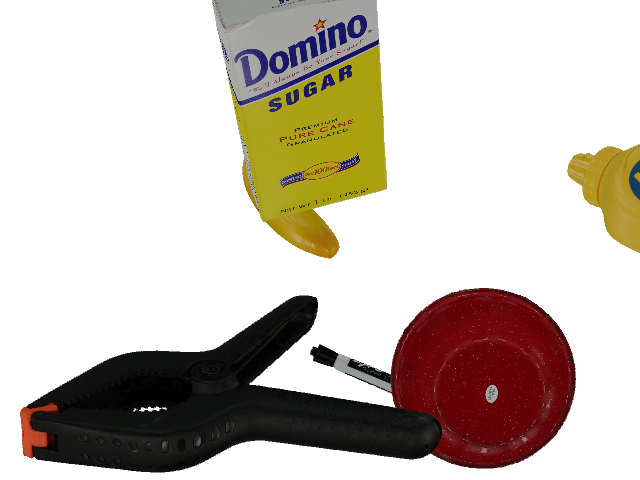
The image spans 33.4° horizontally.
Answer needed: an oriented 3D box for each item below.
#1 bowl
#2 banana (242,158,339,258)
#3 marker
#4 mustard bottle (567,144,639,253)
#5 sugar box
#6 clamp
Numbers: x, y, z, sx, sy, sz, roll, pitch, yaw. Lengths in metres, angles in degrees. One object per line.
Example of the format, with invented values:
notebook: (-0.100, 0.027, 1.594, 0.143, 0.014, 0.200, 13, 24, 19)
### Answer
bowl: (0.141, 0.124, 0.910, 0.162, 0.162, 0.055, 0, 5, 3)
banana: (-0.031, -0.048, 0.918, 0.069, 0.037, 0.198, -3, 34, -7)
marker: (0.046, 0.138, 1.112, 0.121, 0.020, 0.020, 22, 3, 9)
mustard bottle: (0.236, -0.018, 0.661, 0.096, 0.058, 0.192, -29, 38, -32)
sugar box: (-0.009, -0.091, 0.674, 0.093, 0.048, 0.176, -16, -36, -5)
clamp: (-0.059, 0.081, 0.592, 0.209, 0.036, 0.165, -5, 24, -18)
